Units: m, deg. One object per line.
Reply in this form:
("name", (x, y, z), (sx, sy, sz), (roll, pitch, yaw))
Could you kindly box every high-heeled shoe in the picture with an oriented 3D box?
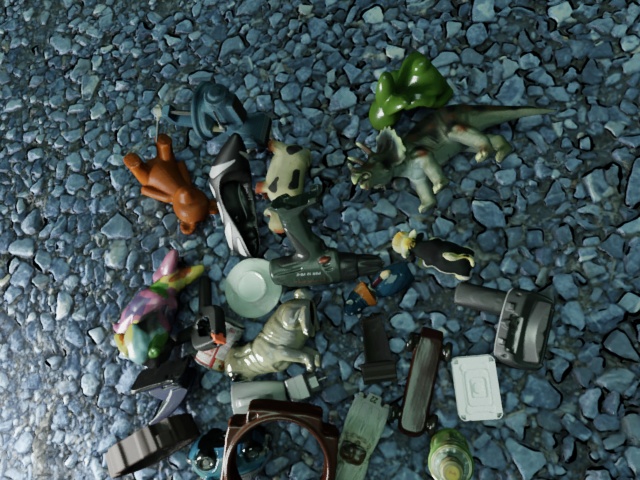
("high-heeled shoe", (-0.161, -0.083, 1.106), (0.086, 0.248, 0.145), (-17, 45, -32))

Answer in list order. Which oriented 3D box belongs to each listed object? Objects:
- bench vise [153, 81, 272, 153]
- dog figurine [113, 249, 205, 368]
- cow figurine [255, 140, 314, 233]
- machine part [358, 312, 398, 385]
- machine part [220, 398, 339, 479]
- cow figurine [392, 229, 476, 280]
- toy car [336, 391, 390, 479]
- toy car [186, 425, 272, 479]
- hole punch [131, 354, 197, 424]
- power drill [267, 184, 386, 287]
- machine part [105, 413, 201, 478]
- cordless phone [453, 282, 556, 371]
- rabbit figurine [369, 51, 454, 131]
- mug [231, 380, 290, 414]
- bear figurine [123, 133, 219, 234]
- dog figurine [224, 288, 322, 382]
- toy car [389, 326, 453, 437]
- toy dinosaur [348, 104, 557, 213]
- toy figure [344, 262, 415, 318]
("bench vise", (-0.230, -0.256, 1.137), (0.241, 0.223, 0.128), (7, 85, 15))
("dog figurine", (-0.325, 0.132, 1.114), (0.219, 0.108, 0.192), (-57, 30, -1))
("cow figurine", (-0.067, -0.108, 1.141), (0.127, 0.085, 0.195), (11, 81, 21))
("machine part", (0.109, 0.212, 1.056), (0.084, 0.039, 0.139), (-9, 78, 17))
("machine part", (-0.071, 0.394, 0.954), (0.202, 0.087, 0.201), (7, 87, 1))
("cow figurine", (0.216, 0.025, 1.038), (0.168, 0.098, 0.068), (17, 90, 16))
("toy car", (0.069, 0.387, 1.019), (0.074, 0.056, 0.201), (21, 85, 16))
("toy car", (-0.172, 0.430, 1.052), (0.162, 0.109, 0.102), (-8, 99, 0))
("hole punch", (-0.305, 0.302, 1.091), (0.116, 0.142, 0.092), (-20, 98, 0))
("power drill", (-0.002, -0.003, 1.066), (0.232, 0.086, 0.207), (-13, 121, 9))
("machine part", (-0.327, 0.399, 1.052), (0.179, 0.179, 0.056), (-30, 72, 6))
("cordless phone", (0.332, 0.154, 1.005), (0.184, 0.088, 0.146), (12, 82, 26))
("rabbit figurine", (0.171, -0.287, 1.098), (0.170, 0.159, 0.121), (-44, 82, 17))
("mug", (-0.117, 0.310, 1.057), (0.107, 0.109, 0.081), (-12, 68, -3))
("bear figurine", (-0.318, -0.117, 1.176), (0.120, 0.131, 0.196), (-38, 65, -20))
("dog figurine", (-0.101, 0.189, 1.059), (0.191, 0.121, 0.172), (-5, 73, 10))
("toy car", (0.191, 0.267, 1.015), (0.089, 0.053, 0.202), (12, 74, 10))
("toy dinosaur", (0.243, -0.197, 1.073), (0.405, 0.131, 0.192), (-33, 74, -2))
("toy figure", (0.113, 0.099, 1.066), (0.154, 0.058, 0.064), (-30, 104, 4))
